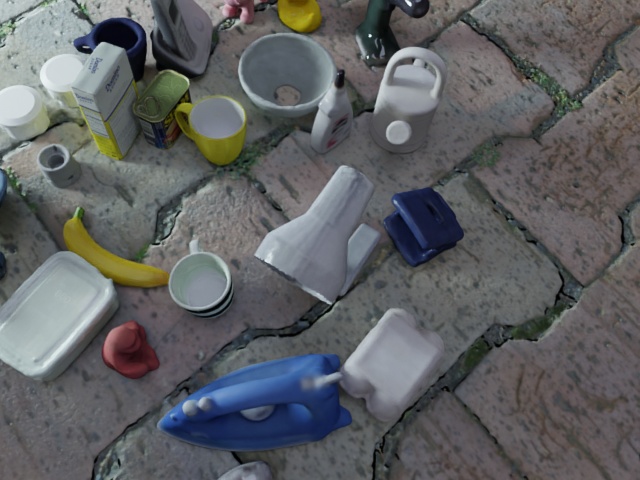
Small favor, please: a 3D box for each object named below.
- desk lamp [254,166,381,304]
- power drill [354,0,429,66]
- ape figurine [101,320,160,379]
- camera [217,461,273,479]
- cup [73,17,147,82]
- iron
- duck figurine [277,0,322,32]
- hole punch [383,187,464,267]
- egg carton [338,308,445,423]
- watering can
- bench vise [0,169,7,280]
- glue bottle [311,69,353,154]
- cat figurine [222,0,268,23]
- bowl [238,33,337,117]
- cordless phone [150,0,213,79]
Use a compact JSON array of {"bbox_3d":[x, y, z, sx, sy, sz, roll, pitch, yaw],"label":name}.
[{"bbox_3d":[0.007,0.003,0.793,0.118,0.213,0.203,31,67,9],"label":"desk lamp"},{"bbox_3d":[0.118,-0.409,0.993,0.076,0.208,0.229,-14,67,-11],"label":"power drill"},{"bbox_3d":[-0.260,0.144,0.773,0.076,0.092,0.078,5,65,-2],"label":"ape figurine"},{"bbox_3d":[-0.113,0.352,0.686,0.137,0.101,0.143,-12,67,-10],"label":"camera"},{"bbox_3d":[-0.346,-0.311,0.972,0.118,0.095,0.091,-6,66,-8],"label":"cup"},{"bbox_3d":[-0.088,0.208,0.732,0.258,0.141,0.118,-9,66,-9],"label":"iron"},{"bbox_3d":[-0.037,-0.448,1.066,0.078,0.086,0.104,-31,72,-17],"label":"duck figurine"},{"bbox_3d":[0.164,-0.031,0.889,0.101,0.091,0.108,-26,70,-15],"label":"hole punch"},{"bbox_3d":[0.103,0.174,0.803,0.107,0.069,0.150,37,68,12],"label":"egg carton"},{"bbox_3d":[0.144,-0.226,0.920,0.101,0.194,0.173,-3,66,-6],"label":"watering can"},{"bbox_3d":[-0.484,-0.044,0.769,0.121,0.220,0.207,-22,69,-14],"label":"bench vise"},{"bbox_3d":[0.024,-0.210,0.914,0.037,0.173,0.078,41,69,14],"label":"glue bottle"},{"bbox_3d":[-0.142,-0.466,1.048,0.067,0.118,0.128,22,66,6],"label":"cat figurine"},{"bbox_3d":[-0.055,-0.271,0.990,0.167,0.075,0.167,2,65,-4],"label":"bowl"},{"bbox_3d":[-0.239,-0.381,0.963,0.094,0.185,0.147,3,65,-3],"label":"cordless phone"}]
